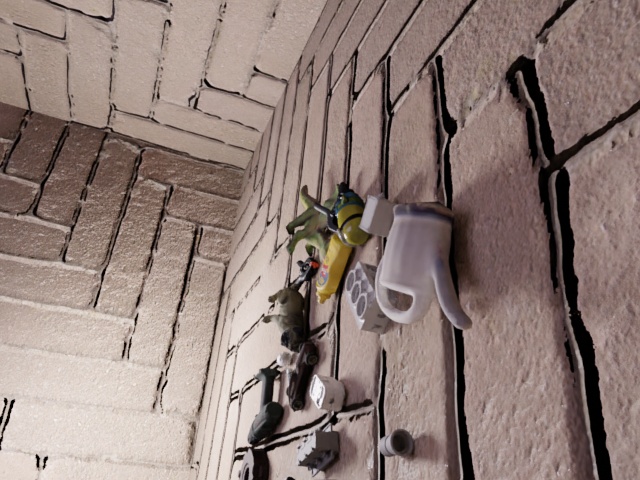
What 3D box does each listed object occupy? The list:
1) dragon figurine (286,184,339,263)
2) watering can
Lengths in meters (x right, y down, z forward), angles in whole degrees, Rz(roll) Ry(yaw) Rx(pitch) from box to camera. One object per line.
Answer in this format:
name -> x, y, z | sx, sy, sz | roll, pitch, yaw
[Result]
dragon figurine -> 0.005, -0.082, 1.622 | 0.239, 0.121, 0.420 | -37, 40, 37
watering can -> 0.183, 0.039, 0.895 | 0.347, 0.104, 0.225 | 176, 108, -73
